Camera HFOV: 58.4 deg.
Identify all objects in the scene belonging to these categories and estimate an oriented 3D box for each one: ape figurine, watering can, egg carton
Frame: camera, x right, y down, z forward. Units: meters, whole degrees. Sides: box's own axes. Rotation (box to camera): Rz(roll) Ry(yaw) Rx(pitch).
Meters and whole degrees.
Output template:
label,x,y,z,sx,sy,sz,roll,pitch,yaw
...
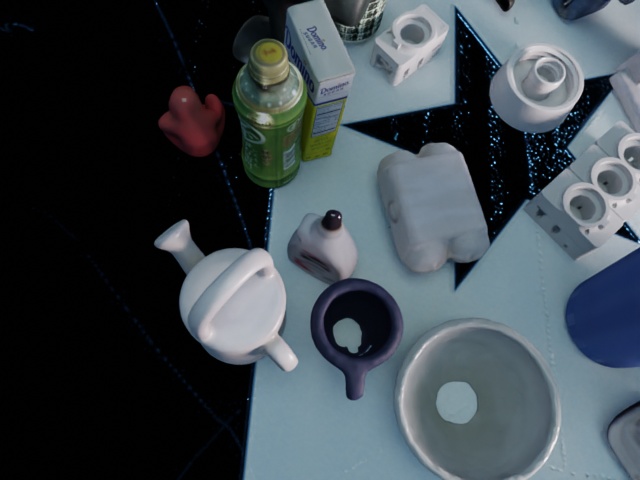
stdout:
label,x,y,z,sx,sy,sz,roll,pitch,yaw
ape figurine,-0.148,-0.143,0.658,0.078,0.092,0.076,-9,73,-7
watering can,-0.088,0.056,0.547,0.173,0.194,0.101,24,72,4
egg carton,0.127,-0.038,0.659,0.107,0.069,0.150,-13,74,-8

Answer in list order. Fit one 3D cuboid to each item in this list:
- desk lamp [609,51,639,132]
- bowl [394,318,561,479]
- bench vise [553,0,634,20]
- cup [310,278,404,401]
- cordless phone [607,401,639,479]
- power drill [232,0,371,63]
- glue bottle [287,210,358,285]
label,x,y,z,sx,sy,sz,roll,pitch,yaw
desk lamp,0.448,-0.243,0.673,0.118,0.213,0.203,-16,74,-9
bowl,0.154,0.168,0.593,0.167,0.075,0.167,1,72,-4
bench vise,0.350,-0.406,0.713,0.207,0.220,0.121,44,75,9
cup,0.033,0.107,0.592,0.091,0.095,0.118,2,72,-3
cordless phone,0.378,0.214,0.538,0.094,0.185,0.147,-33,78,-13
power drill,-0.057,-0.281,0.648,0.229,0.208,0.076,23,72,3
glue bottle,0.005,0.002,0.582,0.078,0.173,0.037,26,72,4
